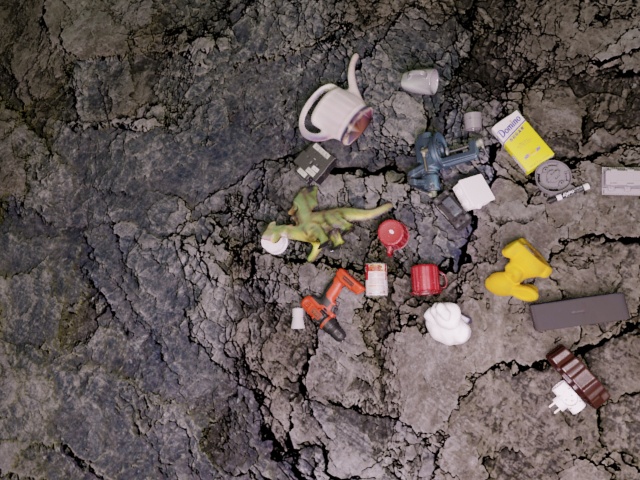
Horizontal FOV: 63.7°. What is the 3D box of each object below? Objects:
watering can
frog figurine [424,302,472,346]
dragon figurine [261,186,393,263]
[{"bbox_3d":[0.083,-0.453,1.702,0.226,0.102,0.349,37,83,19],"label":"watering can"},{"bbox_3d":[0.360,0.238,1.455,0.139,0.158,0.122,40,96,19],"label":"frog figurine"},{"bbox_3d":[0.005,-0.084,1.660,0.412,0.120,0.246,-30,66,-9],"label":"dragon figurine"}]
